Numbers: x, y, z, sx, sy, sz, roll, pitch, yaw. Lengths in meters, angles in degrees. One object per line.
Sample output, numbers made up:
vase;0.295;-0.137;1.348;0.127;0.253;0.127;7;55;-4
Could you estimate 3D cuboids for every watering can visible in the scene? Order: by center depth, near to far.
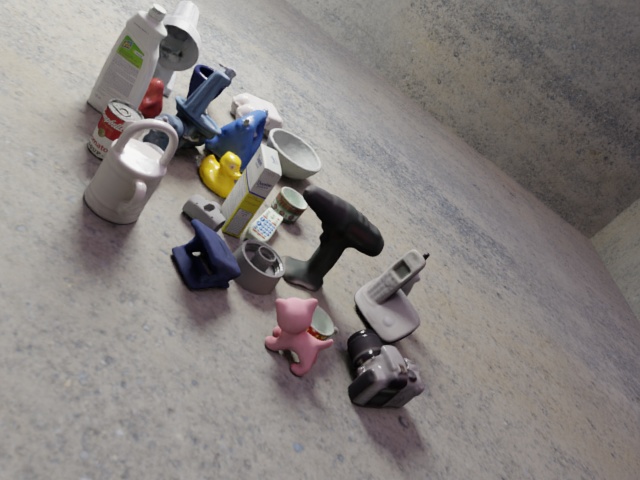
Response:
watering can;-0.316;-0.133;0.973;0.101;0.193;0.172;-6;53;-55

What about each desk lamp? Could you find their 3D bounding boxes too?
desk lamp;-0.360;-0.458;1.367;0.118;0.213;0.203;27;31;-26

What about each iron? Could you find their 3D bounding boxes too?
iron;-0.177;-0.269;1.405;0.119;0.141;0.258;38;28;-6

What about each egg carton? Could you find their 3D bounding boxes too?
egg carton;-0.175;-0.347;1.599;0.151;0.069;0.107;13;39;-43

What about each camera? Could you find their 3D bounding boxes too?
camera;0.119;0.238;1.094;0.144;0.100;0.136;16;36;-39

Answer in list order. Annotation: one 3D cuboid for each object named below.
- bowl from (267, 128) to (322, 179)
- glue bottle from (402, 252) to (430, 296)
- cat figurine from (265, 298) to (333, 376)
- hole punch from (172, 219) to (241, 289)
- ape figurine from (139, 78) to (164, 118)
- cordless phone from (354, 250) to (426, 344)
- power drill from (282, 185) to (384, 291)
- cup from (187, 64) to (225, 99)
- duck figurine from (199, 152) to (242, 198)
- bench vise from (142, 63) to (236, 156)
bowl;-0.081;-0.215;1.522;0.168;0.074;0.167;31;29;-19
glue bottle;0.195;0.089;1.328;0.078;0.173;0.037;27;31;-26
cat figurine;-0.035;0.155;1.000;0.128;0.117;0.067;42;27;1
hole punch;-0.192;0.024;1.017;0.101;0.091;0.108;2;46;-51
ape figurine;-0.379;-0.322;1.277;0.076;0.092;0.077;30;29;-21
cordless phone;0.176;0.122;1.243;0.094;0.185;0.147;-2;50;-53
power drill;0.011;0.004;1.177;0.230;0.208;0.075;22;33;-32
cup;-0.298;-0.393;1.481;0.092;0.095;0.118;37;28;-9
duck figurine;-0.211;-0.156;1.259;0.104;0.086;0.078;49;28;15
bench vise;-0.259;-0.265;1.209;0.122;0.219;0.207;35;28;-11
